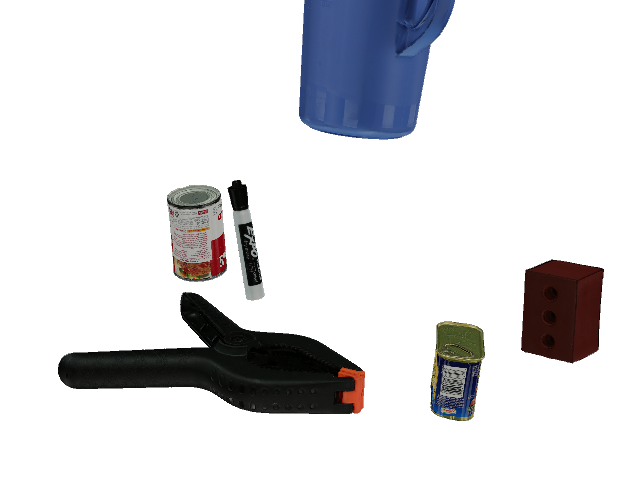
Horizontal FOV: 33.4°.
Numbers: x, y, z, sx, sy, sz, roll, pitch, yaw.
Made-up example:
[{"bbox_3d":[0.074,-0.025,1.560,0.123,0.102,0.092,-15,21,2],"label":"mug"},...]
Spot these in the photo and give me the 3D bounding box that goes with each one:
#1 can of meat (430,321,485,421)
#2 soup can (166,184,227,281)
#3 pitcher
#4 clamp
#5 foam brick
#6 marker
[{"bbox_3d":[0.163,0.157,1.283,0.057,0.084,0.102,7,20,4],"label":"can of meat"},{"bbox_3d":[-0.153,-0.010,1.318,0.068,0.102,0.068,-2,26,1],"label":"soup can"},{"bbox_3d":[0.051,-0.214,0.937,0.145,0.243,0.149,8,15,7],"label":"pitcher"},{"bbox_3d":[-0.061,0.084,0.785,0.210,0.036,0.164,8,20,19],"label":"clamp"},{"bbox_3d":[0.213,0.062,0.941,0.053,0.078,0.051,11,19,39],"label":"foam brick"},{"bbox_3d":[-0.074,0.000,1.056,0.020,0.121,0.020,-8,16,2],"label":"marker"}]
